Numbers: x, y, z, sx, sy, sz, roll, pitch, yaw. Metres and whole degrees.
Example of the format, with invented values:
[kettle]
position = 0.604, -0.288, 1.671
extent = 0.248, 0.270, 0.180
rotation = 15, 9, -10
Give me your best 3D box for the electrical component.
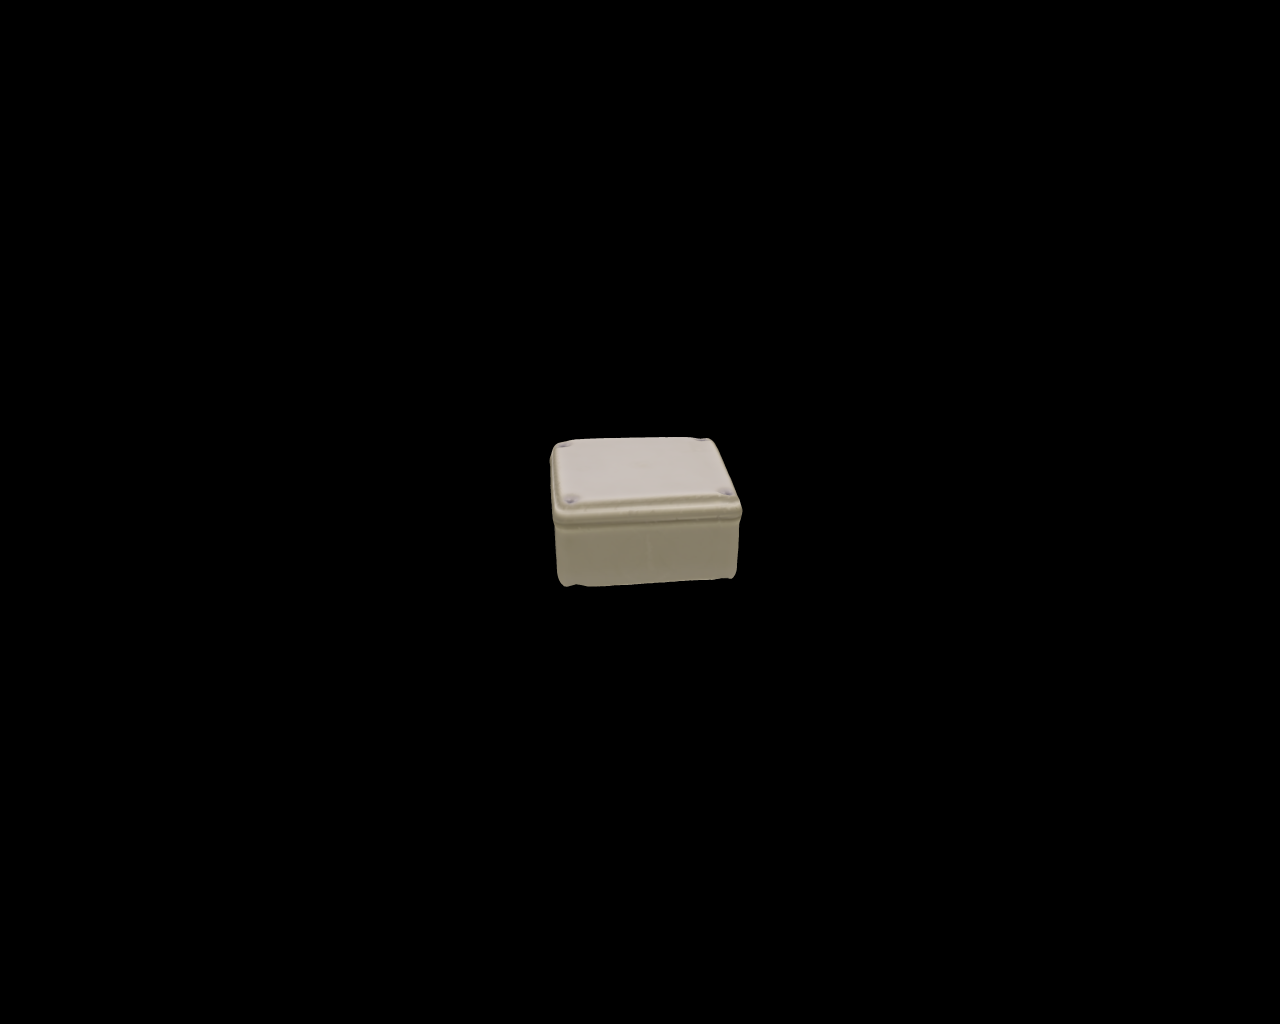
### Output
[electrical component]
position = 0.001, -0.003, 0.650
extent = 0.109, 0.056, 0.109
rotation = -2, 24, -5
